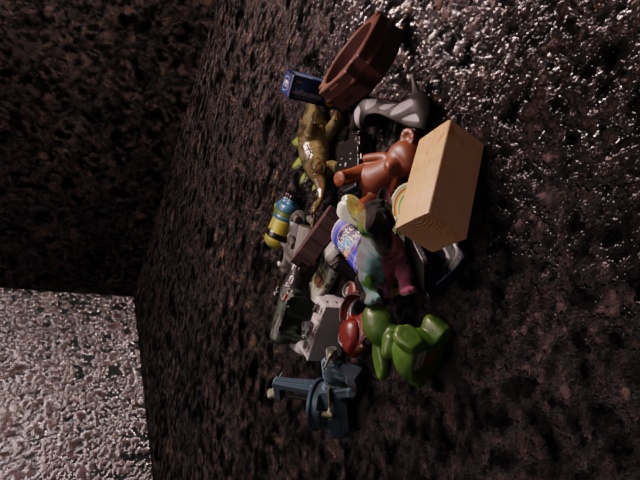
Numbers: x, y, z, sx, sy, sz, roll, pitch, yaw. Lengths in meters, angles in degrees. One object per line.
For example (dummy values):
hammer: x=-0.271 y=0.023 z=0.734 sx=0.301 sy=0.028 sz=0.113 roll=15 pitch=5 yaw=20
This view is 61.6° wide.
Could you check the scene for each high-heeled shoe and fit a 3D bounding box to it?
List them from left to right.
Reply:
high-heeled shoe: x=0.154 y=-0.257 z=1.190 sx=0.249 sy=0.086 sz=0.145 roll=-32 pitch=58 yaw=51

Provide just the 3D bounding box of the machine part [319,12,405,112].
machine part: x=0.096 y=-0.413 z=1.262 sx=0.201 sy=0.087 sz=0.201 roll=-18 pitch=44 yaw=62

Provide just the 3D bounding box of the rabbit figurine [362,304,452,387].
rabbit figurine: x=0.154 y=0.194 z=1.049 sx=0.170 sy=0.121 sz=0.158 roll=35 pitch=136 yaw=42

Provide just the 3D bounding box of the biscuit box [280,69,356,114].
biscuit box: x=0.002 y=-0.376 z=1.369 sx=0.059 sy=0.202 sz=0.062 roll=50 pitch=127 yaw=51

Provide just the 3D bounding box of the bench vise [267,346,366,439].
bench vise: x=-0.017 y=0.347 z=1.242 sx=0.241 sy=0.129 sz=0.223 roll=0 pitch=115 yaw=24

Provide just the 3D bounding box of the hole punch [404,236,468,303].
hole punch: x=0.216 y=0.030 z=1.023 sx=0.115 sy=0.092 sz=0.142 roll=83 pitch=168 yaw=-51

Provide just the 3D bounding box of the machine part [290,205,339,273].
machine part: x=-0.003 y=-0.004 z=1.331 sx=0.179 sy=0.056 sz=0.179 roll=-55 pitch=3 yaw=4

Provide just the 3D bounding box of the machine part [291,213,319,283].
machine part: x=-0.036 y=0.046 z=1.463 sx=0.079 sy=0.079 sz=0.243 roll=23 pitch=102 yaw=60

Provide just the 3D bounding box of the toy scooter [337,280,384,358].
toy scooter: x=0.095 y=0.166 z=1.203 sx=0.135 sy=0.075 sz=0.184 roll=-30 pitch=53 yaw=54

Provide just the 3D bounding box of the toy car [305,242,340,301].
toy car: x=0.016 y=0.091 z=1.380 sx=0.201 sy=0.056 sz=0.074 roll=-66 pitch=32 yaw=28

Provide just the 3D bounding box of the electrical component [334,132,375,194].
electrical component: x=0.086 y=-0.184 z=1.321 sx=0.115 sy=0.058 sz=0.134 roll=-26 pitch=60 yaw=59

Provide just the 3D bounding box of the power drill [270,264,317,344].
power drill: x=-0.066 y=0.156 z=1.328 sx=0.207 sy=0.086 sz=0.232 roll=-157 pitch=83 yaw=-73

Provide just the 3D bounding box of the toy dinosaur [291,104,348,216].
toy dinosaur: x=-0.016 y=-0.282 z=1.487 sx=0.198 sy=0.105 sz=0.471 roll=-32 pitch=51 yaw=59

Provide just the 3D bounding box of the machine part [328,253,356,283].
machine part: x=0.060 y=0.060 z=1.248 sx=0.039 sy=0.084 sz=0.139 roll=-62 pitch=4 yaw=12

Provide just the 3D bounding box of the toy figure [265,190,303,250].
toy figure: x=-0.110 y=-0.058 z=1.610 sx=0.082 sy=0.089 sz=0.180 roll=-124 pitch=47 yaw=-61

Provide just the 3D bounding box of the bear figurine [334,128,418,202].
bear figurine: x=0.140 y=-0.143 z=1.151 sx=0.120 sy=0.132 sz=0.196 roll=60 pitch=151 yaw=-2

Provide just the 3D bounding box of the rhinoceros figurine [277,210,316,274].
rhinoceros figurine: x=-0.074 y=0.008 z=1.544 sx=0.112 sy=0.073 sz=0.190 roll=20 pitch=100 yaw=60

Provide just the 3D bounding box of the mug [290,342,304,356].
mug: x=-0.024 y=0.237 z=1.405 sx=0.107 sy=0.081 sz=0.110 roll=-66 pitch=21 yaw=10

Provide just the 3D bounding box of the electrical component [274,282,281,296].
electrical component: x=-0.103 y=0.171 z=1.584 sx=0.102 sy=0.045 sz=0.078 roll=34 pitch=111 yaw=59

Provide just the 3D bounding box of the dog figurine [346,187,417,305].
dog figurine: x=0.113 y=0.012 z=1.059 sx=0.191 sy=0.108 sz=0.219 roll=100 pitch=158 yaw=-85
